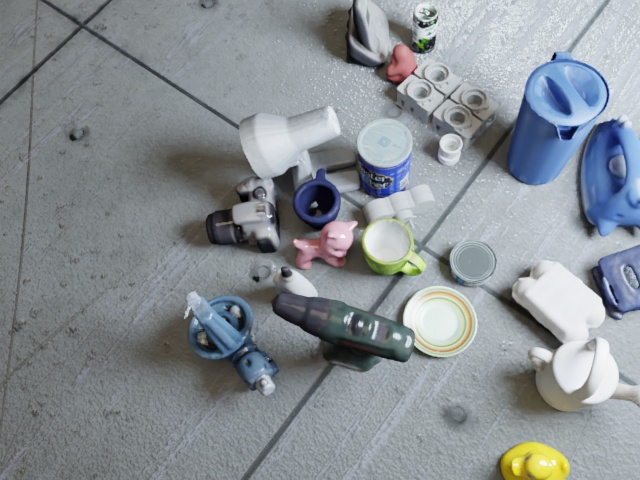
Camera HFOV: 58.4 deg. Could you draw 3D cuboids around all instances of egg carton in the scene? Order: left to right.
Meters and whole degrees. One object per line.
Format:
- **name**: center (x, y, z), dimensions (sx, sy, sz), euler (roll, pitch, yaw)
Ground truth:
- **egg carton**: center (0.420, 0.109, 1.010), dimensions (0.107, 0.069, 0.150), euler (-42, 70, -11)

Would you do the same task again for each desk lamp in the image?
- **desk lamp**: center (-0.034, -0.171, 1.093), dimensions (0.203, 0.214, 0.118), euler (-11, 67, 2)

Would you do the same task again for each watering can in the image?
- **watering can**: center (0.421, 0.210, 0.901), dimensions (0.172, 0.194, 0.101), euler (1, 68, 7)

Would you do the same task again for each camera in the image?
- **camera**: center (-0.152, -0.049, 1.118), dimensions (0.136, 0.101, 0.143), euler (-8, 67, 3)

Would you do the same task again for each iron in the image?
- **iron**: center (0.556, -0.141, 1.056), dimensions (0.118, 0.141, 0.258), euler (-2, 68, 6)

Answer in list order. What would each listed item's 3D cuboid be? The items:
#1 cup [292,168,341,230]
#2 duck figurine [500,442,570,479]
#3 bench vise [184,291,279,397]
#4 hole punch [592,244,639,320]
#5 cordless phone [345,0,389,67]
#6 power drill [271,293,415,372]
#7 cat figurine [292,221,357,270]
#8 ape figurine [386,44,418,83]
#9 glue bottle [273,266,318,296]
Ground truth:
- **cup**: center (-0.001, -0.070, 1.113), dimensions (0.091, 0.095, 0.118), euler (3, 69, 8)
- **duck figurine**: center (0.345, 0.360, 0.908), dimensions (0.104, 0.086, 0.077), euler (-3, 68, 5)
- **bench vise**: center (-0.145, 0.161, 0.968), dimensions (0.207, 0.220, 0.121), euler (29, 74, 16)
- **hole punch**: center (0.545, 0.071, 1.000), dimensions (0.101, 0.091, 0.108), euler (-14, 67, 0)
- **cordless phone**: center (0.099, -0.475, 1.217), dimensions (0.094, 0.185, 0.147), euler (0, 68, 7)
- **power drill**: center (0.042, 0.157, 0.956), dimensions (0.229, 0.208, 0.076), euler (13, 70, 11)
- **cat figurine**: center (0.010, 0.004, 1.070), dimensions (0.127, 0.118, 0.067), euler (-7, 67, 4)
- **ape figurine**: center (0.173, -0.382, 1.221), dimensions (0.078, 0.092, 0.076), euler (-37, 69, -9)
- **glue bottle**: center (-0.050, 0.078, 1.017), dimensions (0.078, 0.173, 0.037), euler (17, 71, 13)
